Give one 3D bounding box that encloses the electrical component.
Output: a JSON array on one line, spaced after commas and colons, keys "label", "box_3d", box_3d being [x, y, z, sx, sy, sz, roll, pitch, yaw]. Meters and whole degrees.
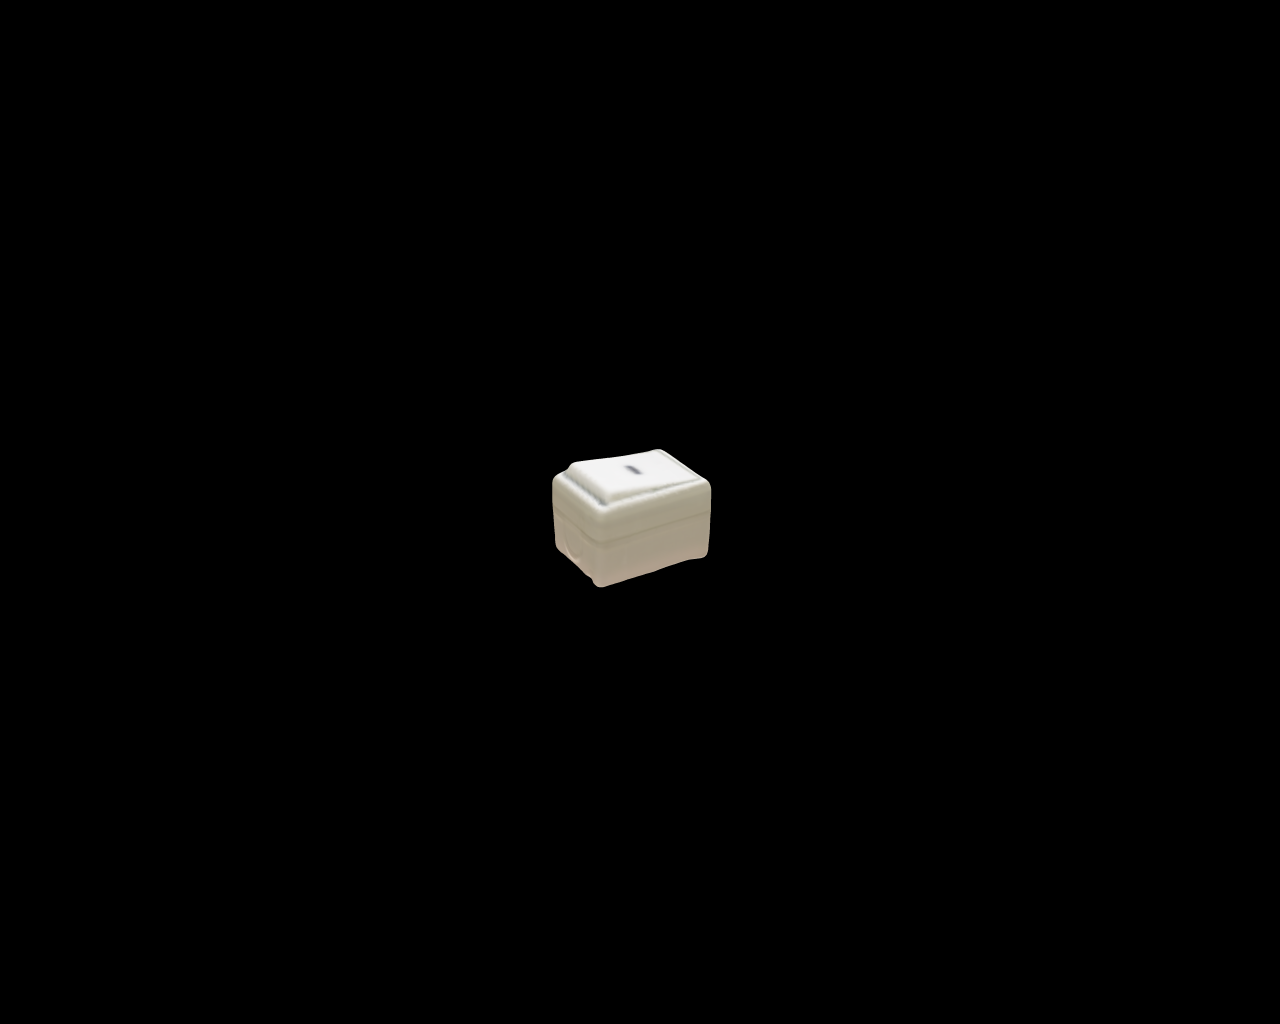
[{"label": "electrical component", "box_3d": [0.001, -0.003, 0.650, 0.096, 0.061, 0.062, -16, 32, -27]}]
